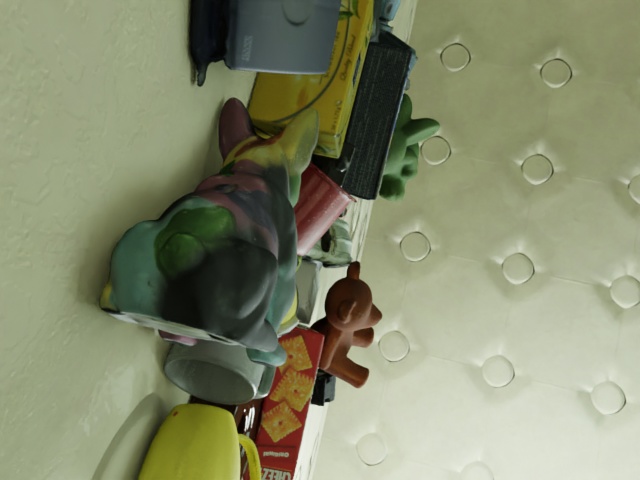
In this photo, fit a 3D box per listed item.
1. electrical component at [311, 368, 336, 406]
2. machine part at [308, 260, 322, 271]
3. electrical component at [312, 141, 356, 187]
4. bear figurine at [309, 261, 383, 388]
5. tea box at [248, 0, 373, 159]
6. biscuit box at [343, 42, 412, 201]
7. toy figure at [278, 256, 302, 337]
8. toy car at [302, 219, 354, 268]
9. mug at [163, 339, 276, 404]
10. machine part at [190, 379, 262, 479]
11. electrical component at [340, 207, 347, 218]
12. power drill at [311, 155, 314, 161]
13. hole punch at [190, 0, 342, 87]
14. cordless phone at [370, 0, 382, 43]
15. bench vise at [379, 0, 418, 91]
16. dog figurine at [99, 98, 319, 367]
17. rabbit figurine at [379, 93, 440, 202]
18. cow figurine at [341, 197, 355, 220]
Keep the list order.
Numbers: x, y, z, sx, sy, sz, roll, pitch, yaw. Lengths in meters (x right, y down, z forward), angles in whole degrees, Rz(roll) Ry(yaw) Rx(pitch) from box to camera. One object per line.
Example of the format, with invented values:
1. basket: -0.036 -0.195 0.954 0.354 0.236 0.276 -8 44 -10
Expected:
1. electrical component: -0.012 0.248 0.917 0.119 0.075 0.047 36 59 -75
2. machine part: -0.009 0.033 0.977 0.138 0.084 0.039 106 -29 -46
3. electrical component: 0.003 -0.097 0.650 0.078 0.045 0.102 -121 -130 -63
4. bear figurine: 0.053 0.134 0.855 0.120 0.132 0.195 -78 -166 -44
5. tea box: -0.007 -0.182 0.571 0.068 0.098 0.169 68 34 -77
6. biscuit box: 0.071 -0.156 0.722 0.059 0.063 0.202 -36 141 -82
7. toy figure: -0.060 0.050 0.609 0.180 0.082 0.089 84 23 -57
8. toy car: -0.002 -0.002 0.790 0.201 0.056 0.073 16 64 -58
9. mug: -0.076 0.089 0.496 0.109 0.081 0.107 40 45 -30
10. machine part: -0.110 0.219 0.601 0.179 0.056 0.179 11 91 -83
11. electrical component: 0.035 -0.067 0.825 0.094 0.021 0.063 101 7 -60
12. power drill: 0.001 -0.146 0.780 0.207 0.086 0.231 -69 173 -84
13. hole punch: -0.038 -0.183 0.406 0.116 0.092 0.142 -51 156 -64
14. cordless phone: 0.004 -0.240 0.696 0.146 0.089 0.184 83 32 -69
15. bench vise: 0.104 -0.315 0.877 0.223 0.129 0.241 -56 -149 22
16. dog figurine: -0.064 -0.026 0.408 0.191 0.109 0.219 72 26 -68
17. rabbit figurine: 0.113 -0.138 0.840 0.159 0.121 0.170 -49 175 14
18. cow figurine: 0.036 -0.095 0.995 0.195 0.085 0.127 -64 180 -32
